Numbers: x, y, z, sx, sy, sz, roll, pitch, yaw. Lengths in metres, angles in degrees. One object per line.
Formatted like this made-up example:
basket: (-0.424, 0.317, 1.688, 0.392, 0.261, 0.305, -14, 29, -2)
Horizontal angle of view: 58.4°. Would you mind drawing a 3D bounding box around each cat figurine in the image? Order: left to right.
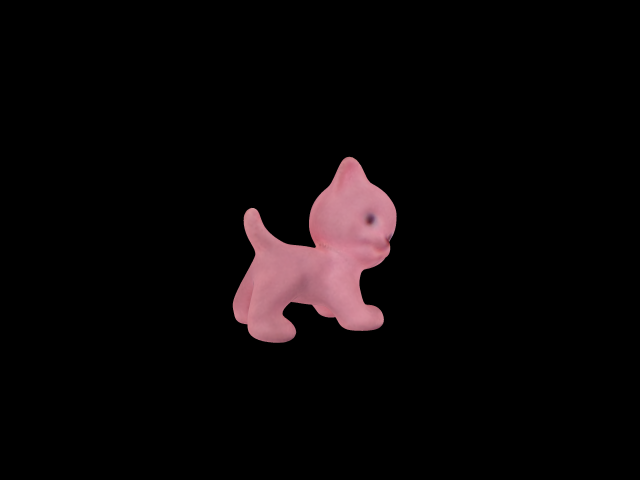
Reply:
cat figurine: (0.004, 0.001, 0.400, 0.128, 0.118, 0.067, -4, 8, -27)
